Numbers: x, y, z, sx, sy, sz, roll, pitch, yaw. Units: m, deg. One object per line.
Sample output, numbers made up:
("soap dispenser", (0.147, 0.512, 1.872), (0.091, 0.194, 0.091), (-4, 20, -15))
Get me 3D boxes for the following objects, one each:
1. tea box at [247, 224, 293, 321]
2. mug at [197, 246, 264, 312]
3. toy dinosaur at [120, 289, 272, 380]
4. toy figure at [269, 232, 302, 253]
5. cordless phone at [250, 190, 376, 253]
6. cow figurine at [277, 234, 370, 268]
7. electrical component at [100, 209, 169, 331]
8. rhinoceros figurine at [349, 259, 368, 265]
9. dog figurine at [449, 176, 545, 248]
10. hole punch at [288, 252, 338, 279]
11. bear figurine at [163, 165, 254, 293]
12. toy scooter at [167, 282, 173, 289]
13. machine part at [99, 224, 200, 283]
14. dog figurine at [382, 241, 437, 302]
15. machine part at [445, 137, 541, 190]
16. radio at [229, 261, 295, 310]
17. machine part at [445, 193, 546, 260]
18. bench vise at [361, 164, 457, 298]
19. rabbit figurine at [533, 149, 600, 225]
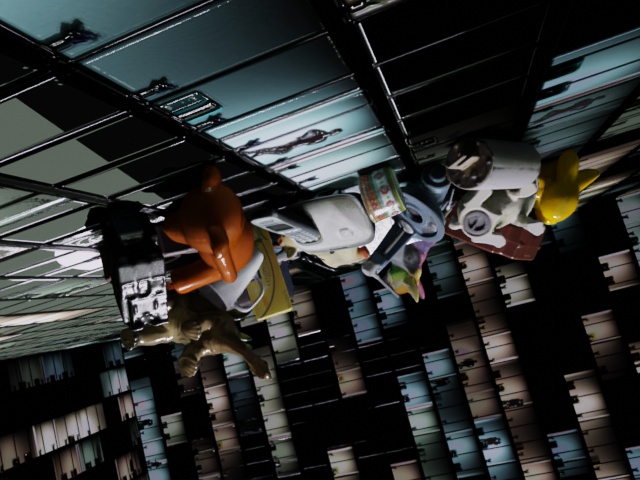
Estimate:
("tea box", (-0.105, 0.055, 0.960), (0.068, 0.169, 0.098), (-17, 174, -7))
("mug", (-0.134, 0.055, 0.867), (0.107, 0.109, 0.080), (-49, 173, -24))
("toy dinosaur", (-0.250, 0.134, 0.946), (0.472, 0.105, 0.198), (22, -172, 33))
("toy figure", (-0.095, 0.005, 1.057), (0.154, 0.058, 0.064), (-7, 166, -21))
("cordless phone", (-0.009, -0.036, 0.822), (0.147, 0.088, 0.184), (-9, 169, 27))
("cow figurine", (-0.002, -0.003, 1.006), (0.127, 0.085, 0.194), (-28, 148, 20))
("electrical component", (-0.237, 0.030, 0.684), (0.058, 0.134, 0.115), (-14, -145, -28))
("rhinoceros figurine", (0.111, 0.011, 1.289), (0.073, 0.112, 0.190), (15, -168, 32))
("dog figurine", (0.329, -0.078, 1.008), (0.172, 0.121, 0.190), (-2, -157, 15))
("hole punch", (-0.011, 0.037, 1.402), (0.116, 0.092, 0.142), (19, 165, -14))
("bear figurine", (-0.147, -0.007, 0.654), (0.132, 0.120, 0.195), (-12, 171, 2))
("toy scooter", (-0.285, 0.094, 1.260), (0.135, 0.075, 0.183), (-19, 168, 26))
("machine part", (-0.254, 0.017, 0.844), (0.179, 0.056, 0.179), (-16, 172, -2))
("dog figurine", (0.226, 0.031, 1.255), (0.192, 0.219, 0.108), (-17, 175, 19))
("machine part", (0.267, -0.114, 0.819), (0.243, 0.079, 0.079), (-8, 170, -45))
("radio", (-0.153, 0.092, 1.280), (0.073, 0.131, 0.229), (-21, 171, 25))
("machine part", (0.358, -0.031, 1.141), (0.202, 0.087, 0.201), (25, -167, 37))
("bench vise", (0.149, -0.022, 0.935), (0.240, 0.129, 0.223), (-48, 175, -20))
("rabbit figurine", (0.479, -0.093, 1.081), (0.162, 0.122, 0.173), (-48, -175, 24))
